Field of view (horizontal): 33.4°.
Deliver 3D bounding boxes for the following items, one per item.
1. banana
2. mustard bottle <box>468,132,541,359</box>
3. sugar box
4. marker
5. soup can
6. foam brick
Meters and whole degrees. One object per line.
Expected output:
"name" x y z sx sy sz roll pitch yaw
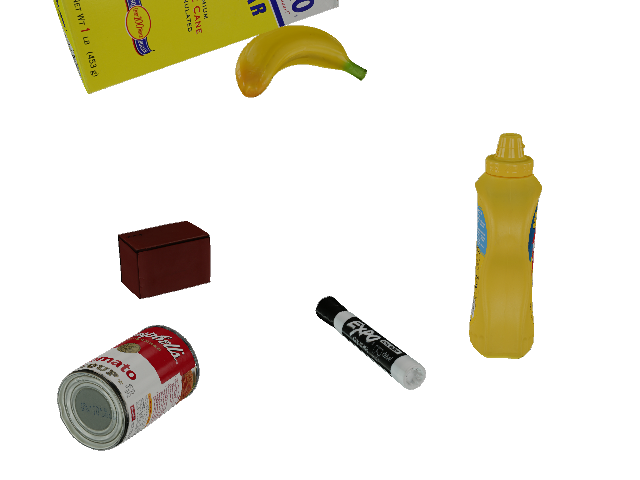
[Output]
"banana" -0.027 -0.170 0.985 0.070 0.037 0.197 38 31 20
"mustard bottle" 0.163 0.001 0.942 0.058 0.192 0.096 2 17 9
"sugar box" -0.074 -0.161 0.655 0.176 0.048 0.093 -20 -34 -12
"marker" 0.032 0.069 0.748 0.020 0.020 0.121 0 20 -32
"soup can" -0.153 0.116 0.852 0.069 0.068 0.102 0 15 27
"foam brick" -0.153 0.018 1.049 0.078 0.051 0.053 -13 23 -28
